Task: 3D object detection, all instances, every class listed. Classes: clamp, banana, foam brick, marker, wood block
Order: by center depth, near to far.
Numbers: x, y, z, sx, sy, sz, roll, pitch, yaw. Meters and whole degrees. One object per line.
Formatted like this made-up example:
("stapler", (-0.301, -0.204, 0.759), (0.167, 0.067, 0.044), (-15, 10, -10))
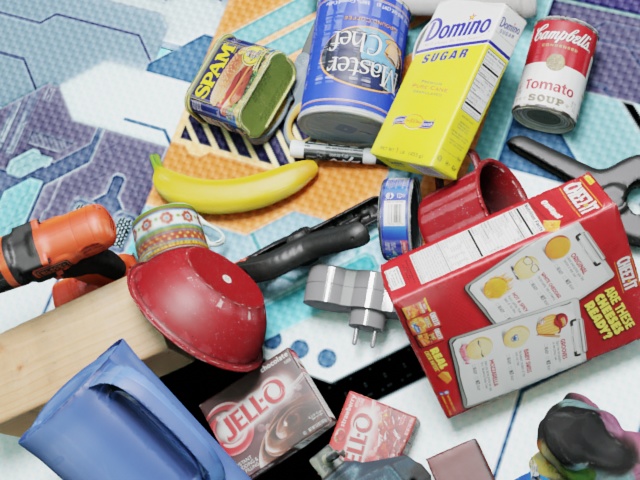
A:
("foam brick", (0.141, 0.235, 1.007), (0.051, 0.053, 0.078), (-25, 69, 4))
("clamp", (0.287, -0.026, 1.059), (0.210, 0.036, 0.164), (1, 76, 17))
("clamp", (-0.007, 0.001, 1.098), (0.172, 0.120, 0.039), (-18, 96, 27))
("wood block", (-0.249, 0.121, 1.108), (0.206, 0.090, 0.090), (-24, 71, 4))
("marker", (0.028, -0.092, 1.138), (0.121, 0.020, 0.020), (6, 75, 7))
("banana", (-0.102, -0.060, 1.156), (0.198, 0.037, 0.069), (5, 75, 14))

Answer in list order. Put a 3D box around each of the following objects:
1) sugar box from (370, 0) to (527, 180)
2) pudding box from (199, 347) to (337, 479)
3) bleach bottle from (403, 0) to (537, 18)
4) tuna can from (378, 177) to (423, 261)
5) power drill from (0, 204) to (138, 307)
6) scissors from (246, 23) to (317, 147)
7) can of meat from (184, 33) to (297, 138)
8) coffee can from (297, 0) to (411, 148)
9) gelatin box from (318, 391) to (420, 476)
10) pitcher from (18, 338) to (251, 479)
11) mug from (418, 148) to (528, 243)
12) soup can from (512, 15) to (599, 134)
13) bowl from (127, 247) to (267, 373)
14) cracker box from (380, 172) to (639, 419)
("sugar box", (0.125, -0.150, 1.052), (0.093, 0.048, 0.176), (18, 84, 49))
("pudding box", (-0.052, 0.177, 1.074), (0.113, 0.039, 0.090), (-33, 70, 2))
("bleach bottle", (0.105, -0.279, 1.150), (0.251, 0.068, 0.102), (-2, 47, 12))
("tuna can", (0.082, -0.021, 1.077), (0.034, 0.086, 0.086), (0, 74, 14))
("power drill", (-0.271, 0.036, 1.086), (0.184, 0.187, 0.057), (-20, 72, 5))
("scissors", (-0.007, -0.181, 1.181), (0.096, 0.016, 0.201), (35, 85, 20))
("can of meat", (-0.085, -0.167, 1.160), (0.084, 0.057, 0.102), (23, 79, 37))
("coffee can", (0.037, -0.180, 1.125), (0.103, 0.102, 0.140), (5, 75, 14))
("gelatin box", (0.048, 0.203, 1.049), (0.073, 0.030, 0.089), (19, 79, 17))
("pitcher", (-0.146, 0.215, 0.989), (0.145, 0.149, 0.243), (-44, 97, 5))
("mug", (0.147, -0.033, 1.053), (0.082, 0.093, 0.117), (-27, 77, 37))
("soup can", (0.241, -0.169, 1.095), (0.068, 0.068, 0.102), (14, 78, 16))
("bowl", (-0.108, 0.056, 1.053), (0.162, 0.161, 0.055), (44, 108, 20))
("cracker box", (0.182, 0.054, 0.992), (0.214, 0.164, 0.072), (-24, 34, 4))
